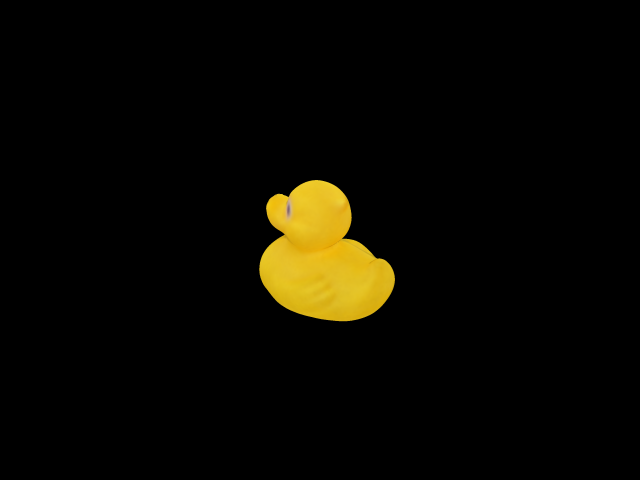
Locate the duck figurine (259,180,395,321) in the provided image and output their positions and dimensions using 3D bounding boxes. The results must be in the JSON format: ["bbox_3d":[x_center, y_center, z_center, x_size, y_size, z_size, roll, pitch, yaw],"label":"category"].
[{"bbox_3d":[0.004,0.001,0.400,0.104,0.086,0.078,21,41,26],"label":"duck figurine"}]
